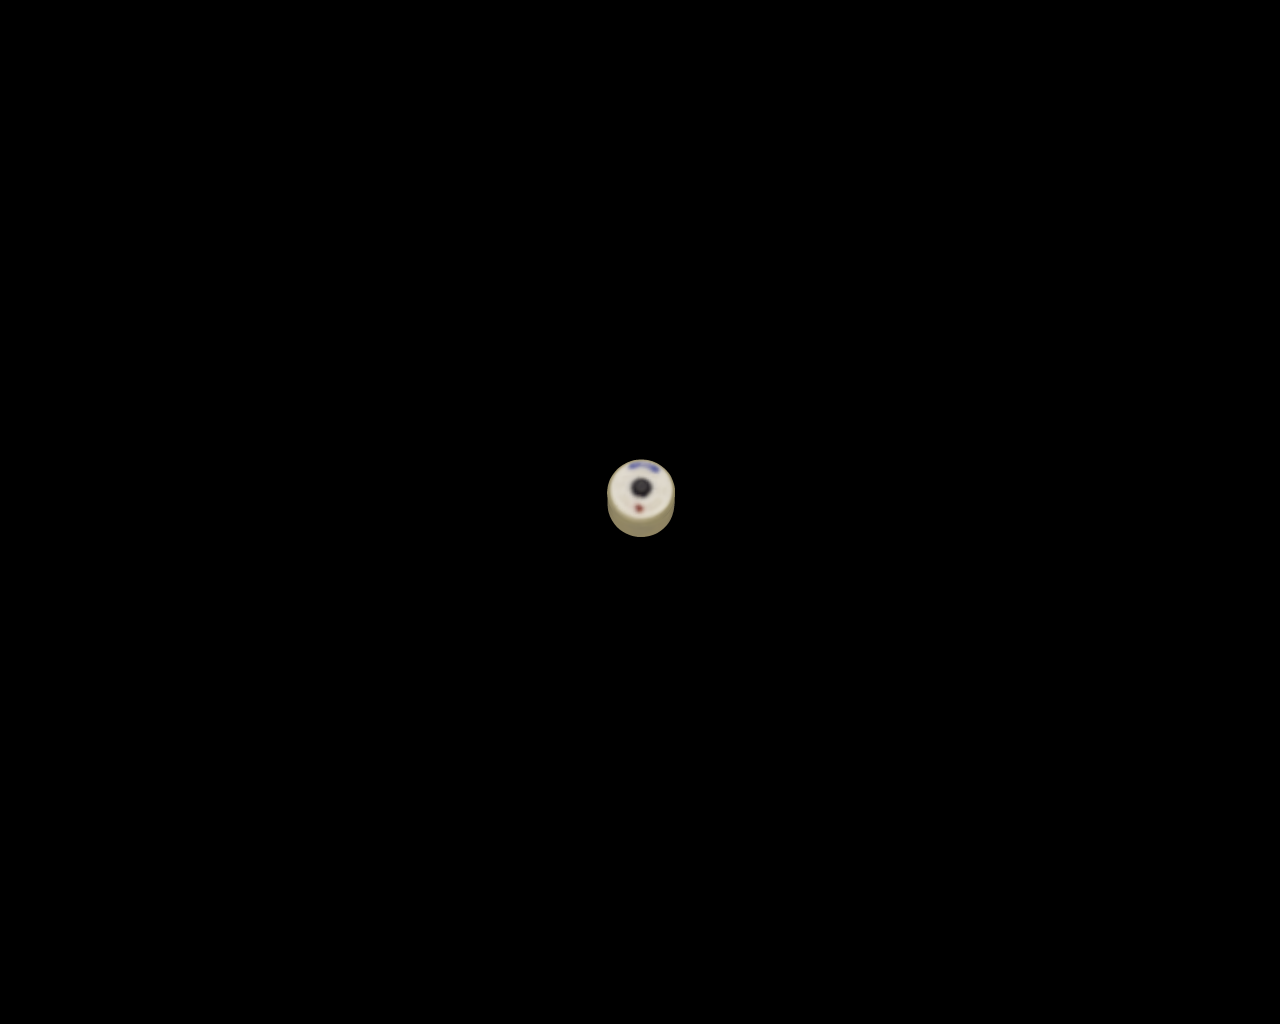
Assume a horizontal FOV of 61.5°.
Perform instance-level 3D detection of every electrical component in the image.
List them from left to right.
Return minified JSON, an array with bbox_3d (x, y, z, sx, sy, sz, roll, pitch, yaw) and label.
[{"bbox_3d":[0.001,-0.003,0.650,0.040,0.040,0.078,0,-19,0],"label":"electrical component"}]
